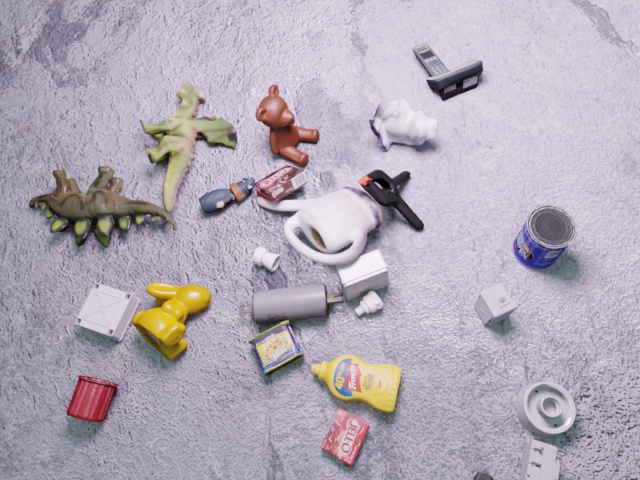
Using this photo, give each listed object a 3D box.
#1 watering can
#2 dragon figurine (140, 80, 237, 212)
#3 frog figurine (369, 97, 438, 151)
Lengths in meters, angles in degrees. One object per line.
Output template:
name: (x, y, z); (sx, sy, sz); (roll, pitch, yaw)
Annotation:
watering can: (0.004, -0.063, 1.252); (0.226, 0.101, 0.353); (-28, 44, -20)
dragon figurine: (-0.346, -0.270, 1.405); (0.243, 0.417, 0.120); (-17, -25, -10)
frog figurine: (0.222, -0.304, 1.324); (0.159, 0.135, 0.125); (-10, 35, 23)
